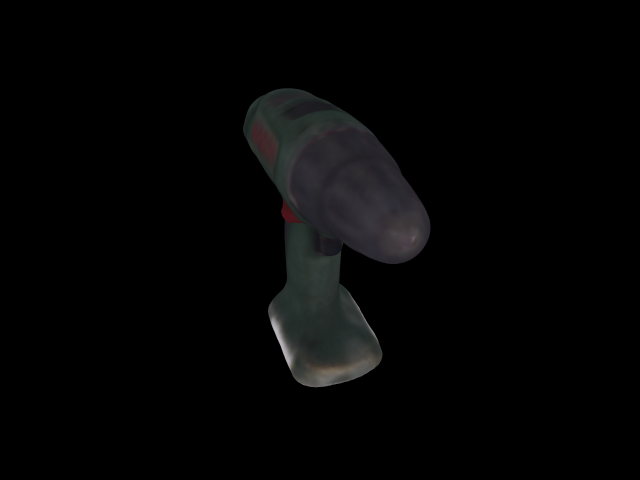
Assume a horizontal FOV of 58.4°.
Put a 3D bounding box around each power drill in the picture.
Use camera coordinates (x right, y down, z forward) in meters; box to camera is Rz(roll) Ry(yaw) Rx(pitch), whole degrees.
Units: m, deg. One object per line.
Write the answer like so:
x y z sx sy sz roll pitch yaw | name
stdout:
0.004 0.001 0.400 0.076 0.208 0.229 -14 42 -16 | power drill
